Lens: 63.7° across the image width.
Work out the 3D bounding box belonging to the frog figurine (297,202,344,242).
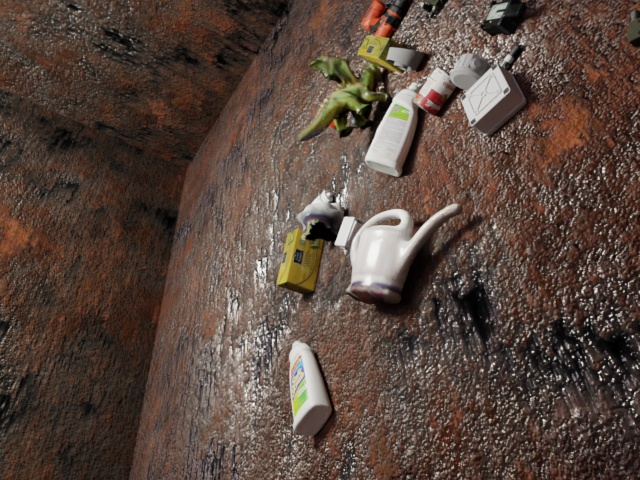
[{"bbox_3d":[0.005,-0.076,1.503,0.137,0.120,0.163,-15,38,18],"label":"frog figurine"}]

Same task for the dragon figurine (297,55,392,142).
[{"bbox_3d":[0.051,-0.438,1.517,0.245,0.414,0.120,56,147,15],"label":"dragon figurine"}]

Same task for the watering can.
[{"bbox_3d":[0.162,0.031,1.124,0.345,0.103,0.227,-13,59,59],"label":"watering can"}]
